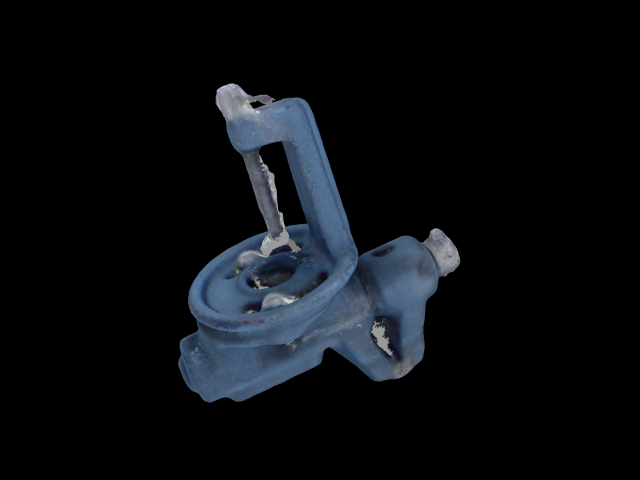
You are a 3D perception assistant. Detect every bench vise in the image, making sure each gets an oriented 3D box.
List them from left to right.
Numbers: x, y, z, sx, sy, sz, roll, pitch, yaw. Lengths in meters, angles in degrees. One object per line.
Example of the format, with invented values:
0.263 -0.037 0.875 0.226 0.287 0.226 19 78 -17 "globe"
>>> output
-0.003 -0.002 0.409 0.208 0.220 0.121 -16 27 -34 "bench vise"
